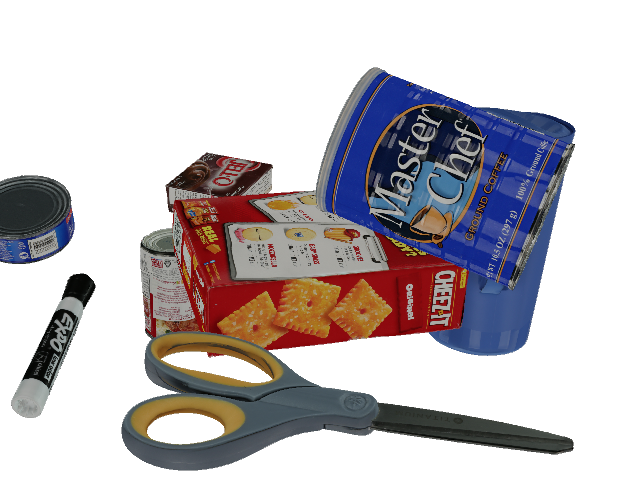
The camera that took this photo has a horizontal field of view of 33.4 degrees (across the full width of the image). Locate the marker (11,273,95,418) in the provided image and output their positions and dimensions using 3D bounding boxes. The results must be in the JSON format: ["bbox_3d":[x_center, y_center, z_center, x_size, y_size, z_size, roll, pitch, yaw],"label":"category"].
[{"bbox_3d":[-0.167,0.062,0.675,0.020,0.020,0.121,0,37,8],"label":"marker"}]

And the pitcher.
[{"bbox_3d":[0.173,-0.007,1.077,0.148,0.243,0.145,-14,26,-41],"label":"pitcher"}]

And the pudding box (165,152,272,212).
[{"bbox_3d":[-0.118,-0.063,1.266,0.090,0.039,0.113,11,31,18],"label":"pudding box"}]

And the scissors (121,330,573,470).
[{"bbox_3d":[0.000,0.085,0.470,0.202,0.016,0.096,16,34,23],"label":"scissors"}]

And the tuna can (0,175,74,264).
[{"bbox_3d":[-0.261,-0.018,0.940,0.086,0.034,0.086,0,41,0],"label":"tuna can"}]

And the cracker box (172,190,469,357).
[{"bbox_3d":[-0.006,0.021,0.897,0.213,0.072,0.164,-4,27,-16],"label":"cracker box"}]

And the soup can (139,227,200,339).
[{"bbox_3d":[-0.149,0.046,1.097,0.068,0.102,0.068,0,22,0],"label":"soup can"}]

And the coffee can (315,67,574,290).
[{"bbox_3d":[0.081,-0.041,0.702,0.140,0.103,0.102,23,5,12],"label":"coffee can"}]
